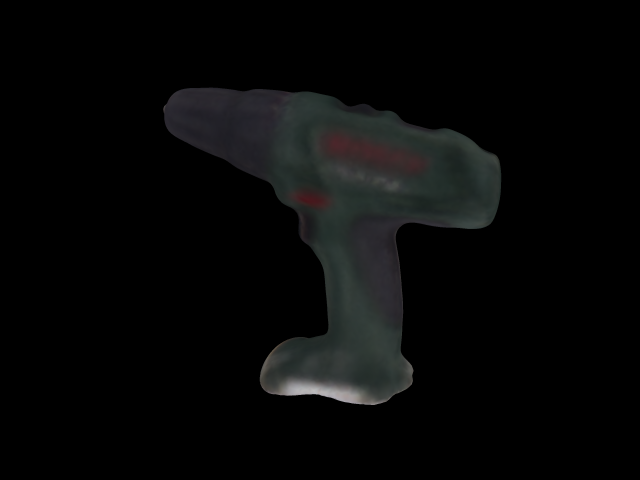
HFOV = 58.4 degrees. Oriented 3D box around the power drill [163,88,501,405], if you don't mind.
[{"bbox_3d":[0.004,0.001,0.400,0.229,0.208,0.076,3,15,9],"label":"power drill"}]
